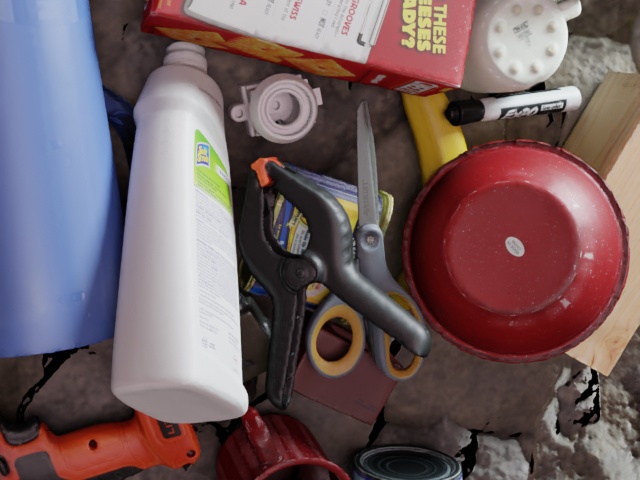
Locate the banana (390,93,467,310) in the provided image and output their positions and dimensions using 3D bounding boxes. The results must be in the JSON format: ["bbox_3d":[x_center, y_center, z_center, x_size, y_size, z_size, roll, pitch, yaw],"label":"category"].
[{"bbox_3d":[0.082,-0.030,0.804,0.069,0.037,0.198,5,100,-14],"label":"banana"}]

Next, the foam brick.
[{"bbox_3d":[0.013,0.096,0.806,0.078,0.051,0.053,28,95,-18],"label":"foam brick"}]

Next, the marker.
[{"bbox_3d":[0.144,-0.100,0.796,0.120,0.020,0.020,-10,104,-28],"label":"marker"}]

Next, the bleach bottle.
[{"bbox_3d":[-0.089,-0.013,0.706,0.068,0.102,0.251,-7,67,15],"label":"bleach bottle"}]

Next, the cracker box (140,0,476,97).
[{"bbox_3d":[0.000,-0.199,0.721,0.213,0.072,0.164,11,88,-16],"label":"cracker box"}]

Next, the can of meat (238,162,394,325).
[{"bbox_3d":[-0.005,0.001,0.779,0.083,0.057,0.102,17,97,-15],"label":"can of meat"}]

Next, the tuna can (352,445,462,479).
[{"bbox_3d":[0.066,0.187,0.820,0.086,0.086,0.034,0,100,-14],"label":"tuna can"}]

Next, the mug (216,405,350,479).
[{"bbox_3d":[-0.034,0.172,0.787,0.093,0.082,0.117,-27,116,-8],"label":"mug"}]

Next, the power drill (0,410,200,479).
[{"bbox_3d":[-0.193,0.128,0.761,0.187,0.057,0.184,-21,109,-6],"label":"power drill"}]

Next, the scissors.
[{"bbox_3d":[0.018,0.012,0.747,0.096,0.016,0.202,-20,104,-5],"label":"scissors"}]

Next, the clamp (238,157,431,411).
[{"bbox_3d":[-0.014,0.030,0.725,0.120,0.039,0.171,-31,84,9],"label":"clamp"}]

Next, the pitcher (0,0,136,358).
[{"bbox_3d":[-0.186,-0.054,0.696,0.145,0.149,0.243,-4,100,3],"label":"pitcher"}]

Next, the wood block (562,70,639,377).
[{"bbox_3d":[0.219,-0.015,0.813,0.090,0.090,0.206,29,94,-18],"label":"wood block"}]

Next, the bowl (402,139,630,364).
[{"bbox_3d":[0.134,0.006,0.741,0.162,0.055,0.162,-1,87,12],"label":"bowl"}]
